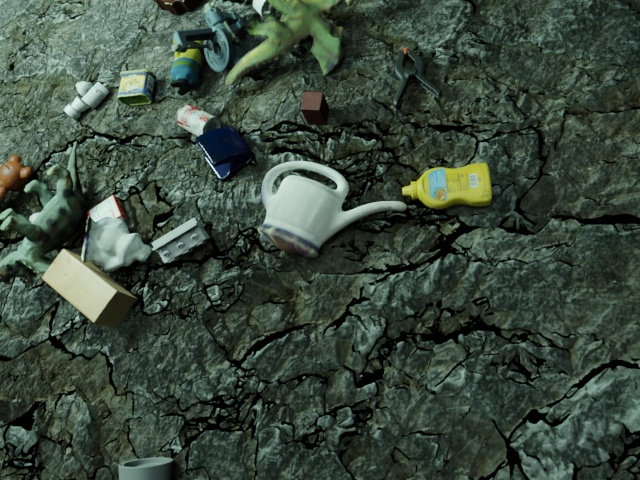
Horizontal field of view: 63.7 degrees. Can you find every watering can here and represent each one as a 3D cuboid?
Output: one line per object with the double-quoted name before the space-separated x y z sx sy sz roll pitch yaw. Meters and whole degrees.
"watering can" 0.004 -0.059 1.182 0.349 0.102 0.226 22 78 20

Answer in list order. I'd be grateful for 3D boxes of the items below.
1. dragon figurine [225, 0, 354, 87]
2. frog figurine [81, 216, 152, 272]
"dragon figurine" -0.053 -0.529 1.356 0.243 0.123 0.407 33 101 1
"frog figurine" -0.511 0.012 1.306 0.159 0.120 0.140 9 59 -20
